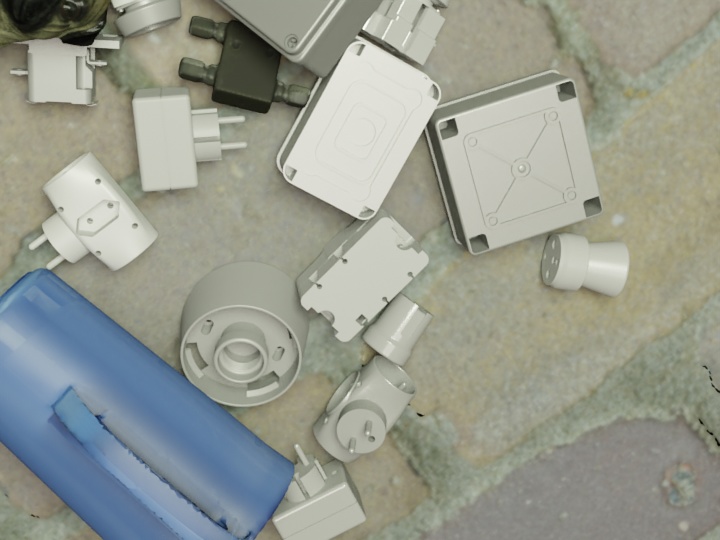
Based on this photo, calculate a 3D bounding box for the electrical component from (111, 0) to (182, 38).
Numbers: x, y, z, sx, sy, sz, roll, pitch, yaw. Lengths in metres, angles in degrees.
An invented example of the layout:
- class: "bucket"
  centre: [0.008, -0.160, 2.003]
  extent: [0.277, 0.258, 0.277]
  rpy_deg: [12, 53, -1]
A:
- class: "electrical component"
  centre: [-0.151, -0.192, 0.735]
  extent: [0.066, 0.048, 0.055]
  rpy_deg: [-21, 100, -2]

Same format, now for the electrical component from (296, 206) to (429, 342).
- class: "electrical component"
  centre: [0.000, 0.000, 0.805]
  extent: [0.089, 0.055, 0.050]
  rpy_deg: [-45, 107, 6]

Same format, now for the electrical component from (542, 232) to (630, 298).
- class: "electrical component"
  centre: [0.174, -0.004, 0.834]
  extent: [0.055, 0.045, 0.045]
  rpy_deg: [9, 104, -10]

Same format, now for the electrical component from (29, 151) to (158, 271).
- class: "electrical component"
  centre: [-0.201, -0.032, 0.774]
  extent: [0.079, 0.043, 0.077]
  rpy_deg: [-36, 107, 4]

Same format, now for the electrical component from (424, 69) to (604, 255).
- class: "electrical component"
  centre: [0.113, -0.080, 0.798]
  extent: [0.109, 0.056, 0.108]
  rpy_deg: [-18, 108, -3]

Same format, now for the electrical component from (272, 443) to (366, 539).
- class: "electrical component"
  centre: [-0.042, 0.173, 0.853]
  extent: [0.066, 0.047, 0.076]
  rpy_deg: [-27, 108, 0]

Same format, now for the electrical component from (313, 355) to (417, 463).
- class: "electrical component"
  centre: [0.002, 0.113, 0.820]
  extent: [0.044, 0.079, 0.077]
  rpy_deg: [38, 107, -8]

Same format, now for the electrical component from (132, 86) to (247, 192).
- class: "electrical component"
  centre: [-0.119, -0.095, 0.766]
  extent: [0.077, 0.047, 0.065]
  rpy_deg: [-6, 108, -8]

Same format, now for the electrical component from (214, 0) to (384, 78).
- class: "electrical component"
  centre: [-0.039, -0.204, 0.717]
  extent: [0.109, 0.056, 0.108]
  rpy_deg: [41, 98, 19]

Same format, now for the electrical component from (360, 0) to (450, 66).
- class: "electrical component"
  centre: [0.033, -0.182, 0.760]
  extent: [0.066, 0.048, 0.055]
  rpy_deg: [23, 98, -42]

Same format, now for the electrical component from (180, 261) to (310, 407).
- class: "electrical component"
  centre: [-0.088, 0.051, 0.816]
  extent: [0.099, 0.064, 0.099]
  rpy_deg: [-1, 118, -2]

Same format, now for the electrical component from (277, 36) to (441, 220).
- class: "electrical component"
  centre: [-0.002, -0.103, 0.774]
  extent: [0.078, 0.057, 0.113]
  rpy_deg: [27, 100, -14]

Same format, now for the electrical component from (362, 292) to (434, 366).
- class: "electrical component"
  centre: [0.030, 0.045, 0.832]
  extent: [0.040, 0.040, 0.046]
  rpy_deg: [35, 93, -16]

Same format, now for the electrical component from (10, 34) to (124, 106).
- class: "electrical component"
  centre: [-0.206, -0.147, 0.742]
  extent: [0.081, 0.042, 0.063]
  rpy_deg: [1, 109, -8]
